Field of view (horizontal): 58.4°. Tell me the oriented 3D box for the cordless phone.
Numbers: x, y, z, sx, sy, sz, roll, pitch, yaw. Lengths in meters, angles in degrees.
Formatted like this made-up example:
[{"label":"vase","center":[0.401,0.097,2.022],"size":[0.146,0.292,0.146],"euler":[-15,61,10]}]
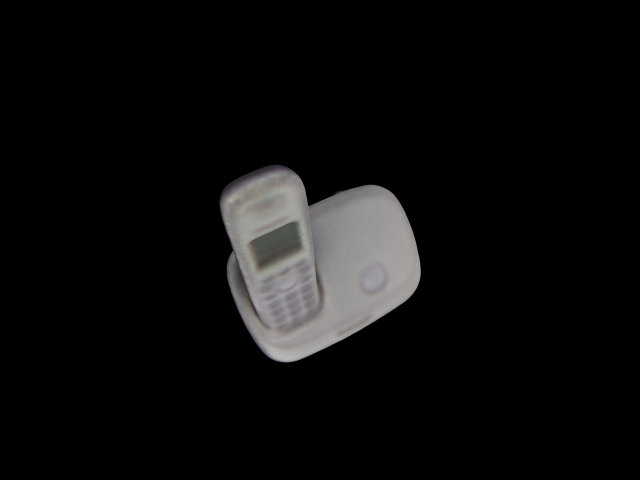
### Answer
[{"label":"cordless phone","center":[0.004,0.001,0.400],"size":[0.148,0.185,0.094],"euler":[-29,66,-14]}]
